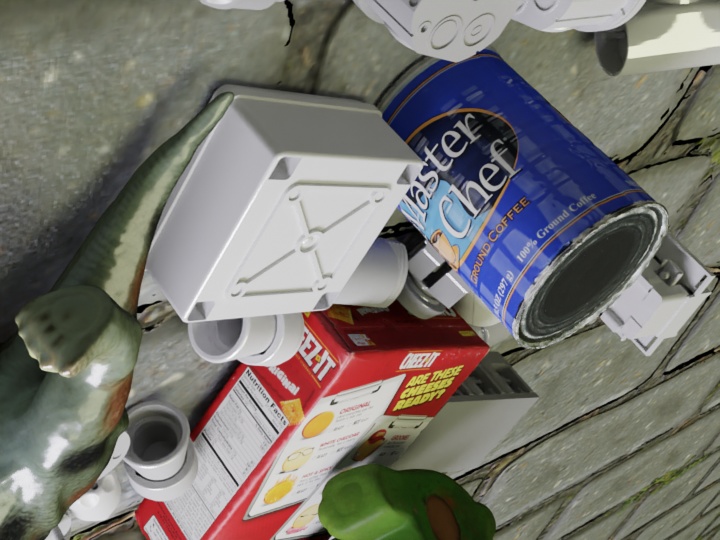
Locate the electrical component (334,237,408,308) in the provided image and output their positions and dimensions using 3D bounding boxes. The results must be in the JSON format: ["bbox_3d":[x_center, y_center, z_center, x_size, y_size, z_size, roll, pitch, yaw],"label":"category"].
[{"bbox_3d":[0.000,0.000,0.650,0.043,0.043,0.081,-52,150,20],"label":"electrical component"}]

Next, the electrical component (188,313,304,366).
[{"bbox_3d":[-0.064,0.032,0.617,0.045,0.045,0.055,-50,151,17],"label":"electrical component"}]

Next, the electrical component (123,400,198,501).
[{"bbox_3d":[-0.124,0.112,0.659,0.045,0.045,0.055,-29,150,-19],"label":"electrical component"}]

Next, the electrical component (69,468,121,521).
[{"bbox_3d":[-0.163,0.138,0.660,0.035,0.035,0.061,-30,153,-19],"label":"electrical component"}]

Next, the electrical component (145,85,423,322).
[{"bbox_3d":[-0.041,-0.032,0.543,0.109,0.056,0.108,-3,135,-49],"label":"electrical component"}]

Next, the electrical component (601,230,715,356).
[{"bbox_3d":[0.183,-0.007,0.778,0.063,0.121,0.078,-5,136,-43],"label":"electrical component"}]

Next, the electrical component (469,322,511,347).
[{"bbox_3d":[0.084,0.042,0.811,0.062,0.043,0.043,-26,149,-23],"label":"electrical component"}]

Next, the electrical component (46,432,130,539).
[{"bbox_3d":[-0.182,0.131,0.586,0.138,0.073,0.052,-40,152,0],"label":"electrical component"}]

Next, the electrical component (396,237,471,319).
[{"bbox_3d":[0.050,-0.001,0.699,0.055,0.066,0.048,-43,-173,21],"label":"electrical component"}]

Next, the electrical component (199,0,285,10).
[{"bbox_3d":[-0.041,-0.123,0.436,0.061,0.035,0.035,-10,140,-47],"label":"electrical component"}]

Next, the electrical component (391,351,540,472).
[{"bbox_3d":[0.064,0.112,0.868,0.150,0.061,0.089,7,127,-54],"label":"electrical component"}]

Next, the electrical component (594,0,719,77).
[{"bbox_3d":[0.185,-0.158,0.639,0.077,0.043,0.079,-9,116,-13],"label":"electrical component"}]

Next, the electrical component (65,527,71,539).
[{"bbox_3d":[-0.200,0.168,0.648,0.045,0.045,0.055,-15,143,-38],"label":"electrical component"}]

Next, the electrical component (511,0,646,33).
[{"bbox_3d":[0.099,-0.153,0.515,0.051,0.080,0.080,-14,142,-31],"label":"electrical component"}]

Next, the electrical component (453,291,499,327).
[{"bbox_3d":[0.087,0.001,0.757,0.043,0.043,0.081,-32,151,-16],"label":"electrical component"}]

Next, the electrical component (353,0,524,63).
[{"bbox_3d":[0.038,-0.138,0.491,0.080,0.051,0.080,-30,150,-19],"label":"electrical component"}]
